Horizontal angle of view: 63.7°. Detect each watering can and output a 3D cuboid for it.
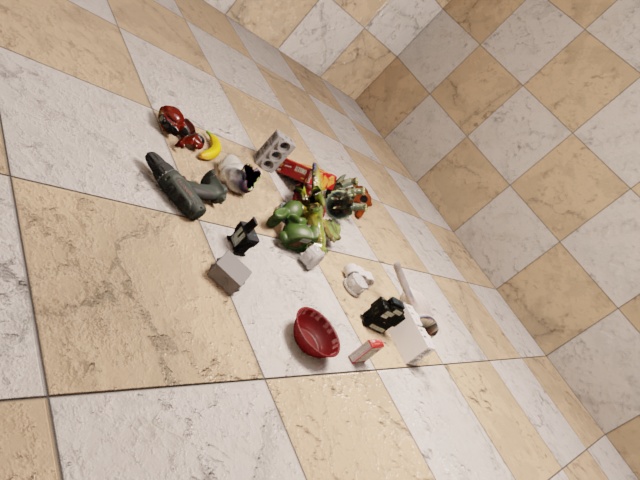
[{"bbox_3d":[0.353,0.246,1.951,0.340,0.104,0.229,59,9,-46],"label":"watering can"}]

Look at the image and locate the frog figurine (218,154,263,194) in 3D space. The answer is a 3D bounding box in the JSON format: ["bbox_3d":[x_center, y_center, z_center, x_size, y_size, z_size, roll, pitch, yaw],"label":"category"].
[{"bbox_3d":[-0.291,-0.224,1.738,0.160,0.121,0.138,17,18,28],"label":"frog figurine"}]

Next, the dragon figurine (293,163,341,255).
[{"bbox_3d":[0.006,-0.097,1.923,0.238,0.121,0.420,56,31,-31],"label":"dragon figurine"}]
